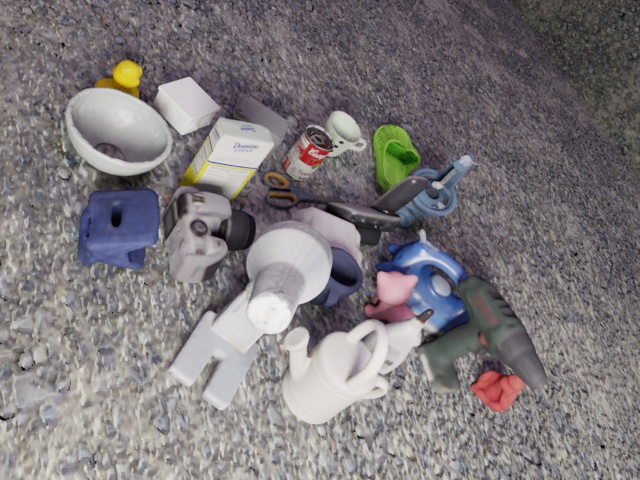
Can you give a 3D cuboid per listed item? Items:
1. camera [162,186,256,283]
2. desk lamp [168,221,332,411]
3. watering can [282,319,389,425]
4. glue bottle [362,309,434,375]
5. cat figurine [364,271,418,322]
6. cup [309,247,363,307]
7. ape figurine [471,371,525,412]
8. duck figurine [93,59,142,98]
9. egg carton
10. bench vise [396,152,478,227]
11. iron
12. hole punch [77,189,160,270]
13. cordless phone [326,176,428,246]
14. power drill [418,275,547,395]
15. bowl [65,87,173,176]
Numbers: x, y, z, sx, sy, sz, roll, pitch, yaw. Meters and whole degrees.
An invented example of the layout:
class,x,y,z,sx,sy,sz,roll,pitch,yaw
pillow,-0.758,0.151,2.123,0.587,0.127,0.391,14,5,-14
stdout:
class,x,y,z,sx,sy,sz,roll,pitch,yaw
camera,-0.166,-0.014,0.906,0.137,0.100,0.143,9,50,-35
desk lamp,-0.084,0.096,0.790,0.118,0.213,0.203,36,40,-9
watering can,0.027,0.182,0.822,0.173,0.193,0.101,10,49,-34
glue bottle,0.130,0.160,0.944,0.078,0.173,0.037,33,40,-12
cat figurine,0.143,0.112,1.042,0.128,0.117,0.067,48,40,6
cup,0.011,0.082,0.976,0.092,0.094,0.118,31,41,-15
ape figurine,0.345,0.280,1.083,0.076,0.092,0.077,17,46,-29
duck figurine,-0.346,-0.272,0.996,0.077,0.086,0.104,36,40,-8
egg carton,0.010,0.004,1.063,0.151,0.069,0.107,21,44,-25
bench vise,0.271,-0.138,1.291,0.121,0.219,0.207,37,40,-8
iron,0.239,0.095,1.119,0.258,0.141,0.119,41,39,-2
hole punch,-0.287,-0.021,0.818,0.101,0.091,0.108,13,48,-32
cordless phone,0.113,-0.078,1.132,0.148,0.184,0.094,3,53,-38
power drill,0.277,0.190,1.014,0.076,0.208,0.229,9,50,-34
bowl,-0.328,-0.160,0.920,0.168,0.074,0.167,23,44,-23
